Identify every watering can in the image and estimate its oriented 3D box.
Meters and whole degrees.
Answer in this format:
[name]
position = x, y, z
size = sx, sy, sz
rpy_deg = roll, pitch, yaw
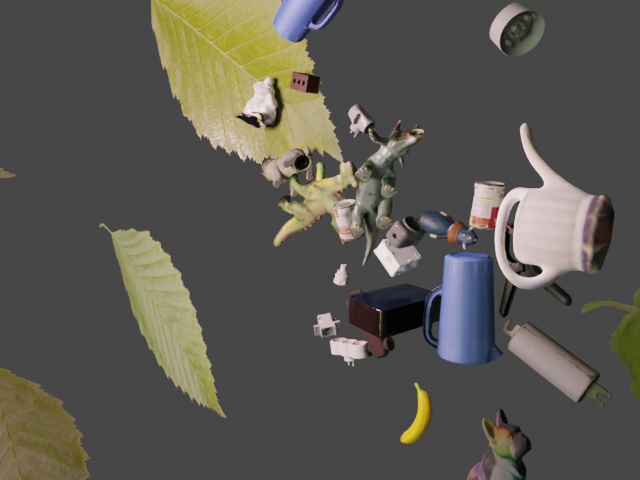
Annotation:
[watering can]
position = 0.470, -0.066, 1.036
size = 0.225, 0.104, 0.348
rpy_deg = 9, 90, 42

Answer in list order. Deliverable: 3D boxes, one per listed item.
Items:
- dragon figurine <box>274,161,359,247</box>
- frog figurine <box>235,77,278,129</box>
[dragon figurine]
position = 0.005, -0.078, 1.546
size = 0.246, 0.123, 0.402
rpy_deg = 41, 125, 26
[frog figurine]
position = -0.190, -0.457, 1.720
size = 0.137, 0.121, 0.162
rpy_deg = -3, 58, 55
